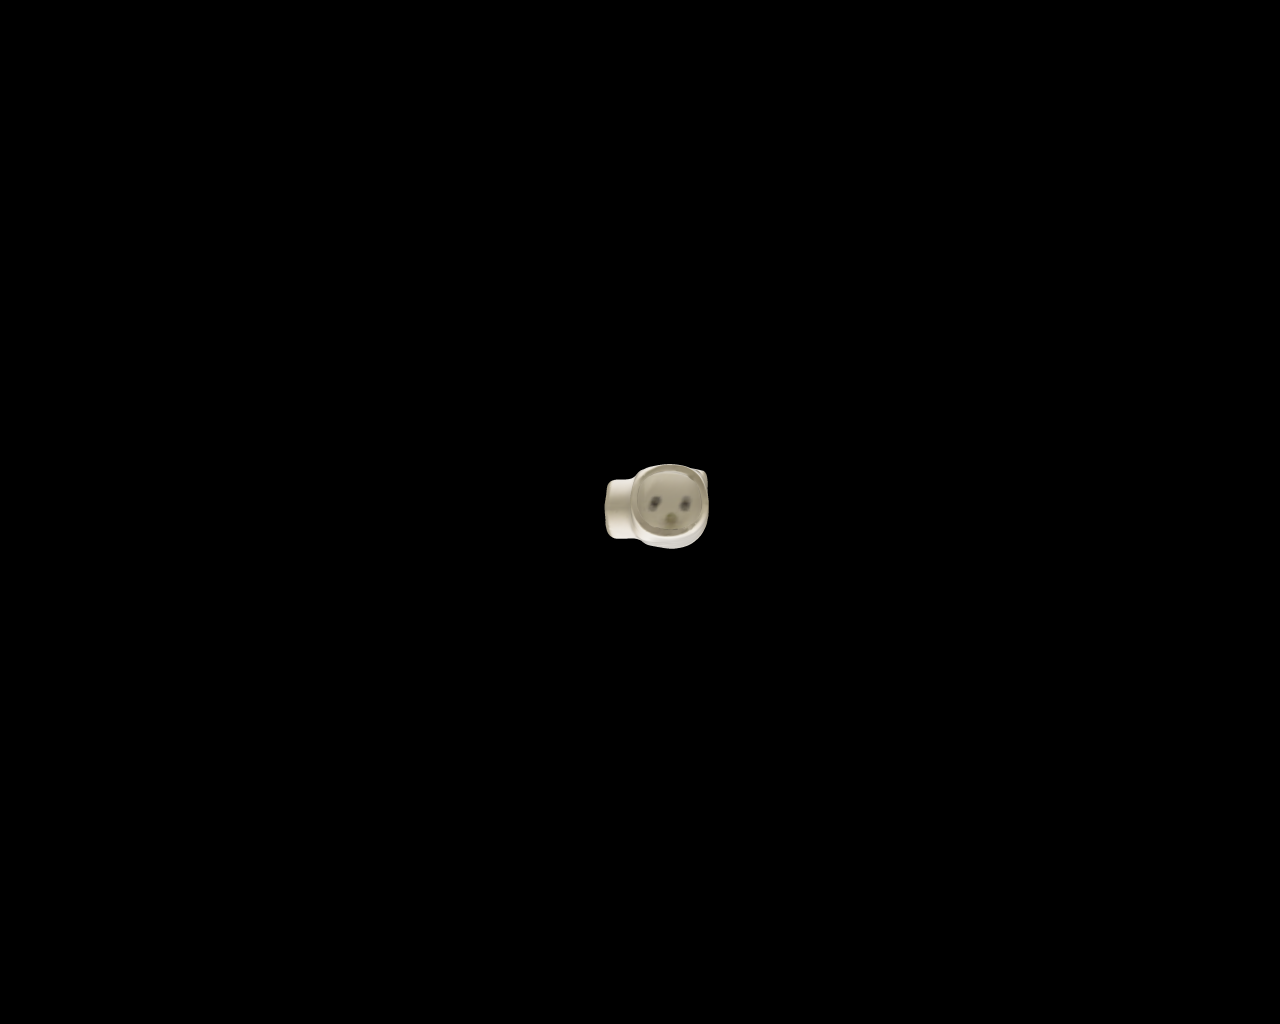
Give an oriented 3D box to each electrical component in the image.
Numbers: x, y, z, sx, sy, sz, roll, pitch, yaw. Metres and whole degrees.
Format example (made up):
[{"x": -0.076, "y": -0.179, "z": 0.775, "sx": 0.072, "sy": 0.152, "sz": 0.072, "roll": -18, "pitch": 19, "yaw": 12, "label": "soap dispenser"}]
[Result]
[{"x": 0.001, "y": -0.003, "z": 0.650, "sx": 0.079, "sy": 0.043, "sz": 0.077, "roll": 0, "pitch": -7, "yaw": 4, "label": "electrical component"}]
